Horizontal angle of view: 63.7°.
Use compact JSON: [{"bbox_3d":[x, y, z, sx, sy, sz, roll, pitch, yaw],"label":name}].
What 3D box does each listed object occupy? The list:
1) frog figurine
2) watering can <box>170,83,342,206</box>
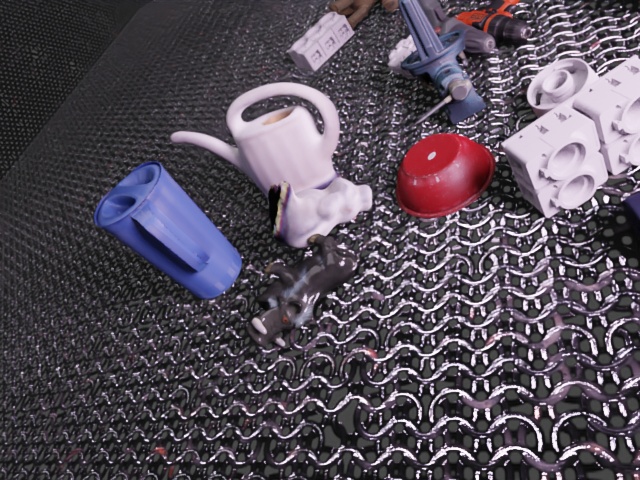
[{"bbox_3d":[0.003,-0.042,0.828,0.159,0.125,0.135,6,-22,-17],"label":"frog figurine"},{"bbox_3d":[-0.104,-0.155,0.932,0.346,0.221,0.106,-11,27,33],"label":"watering can"}]
